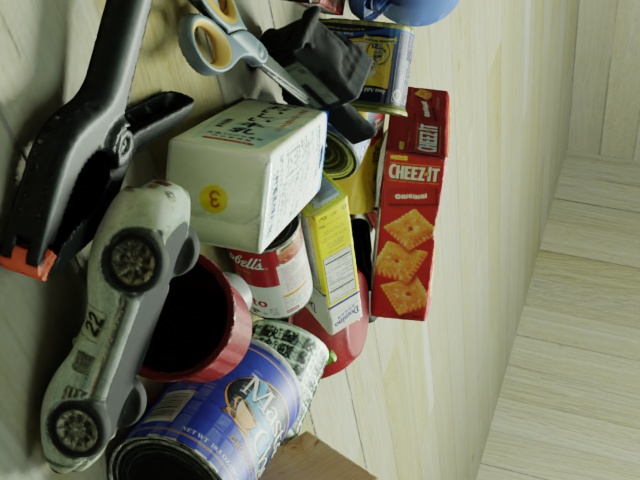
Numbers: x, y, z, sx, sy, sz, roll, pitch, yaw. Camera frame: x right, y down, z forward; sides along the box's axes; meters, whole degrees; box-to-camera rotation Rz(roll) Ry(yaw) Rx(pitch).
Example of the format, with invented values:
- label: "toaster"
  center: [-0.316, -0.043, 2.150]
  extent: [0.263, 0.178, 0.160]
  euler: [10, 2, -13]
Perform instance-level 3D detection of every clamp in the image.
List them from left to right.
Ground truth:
- label: "clamp"
  center: [-0.133, -0.062, 0.666]
  extent: [0.164, 0.036, 0.210]
  euler: [79, 31, -65]
- label: "clamp"
  center: [0.051, 0.064, 1.316]
  extent: [0.171, 0.039, 0.120]
  euler: [66, 38, -56]

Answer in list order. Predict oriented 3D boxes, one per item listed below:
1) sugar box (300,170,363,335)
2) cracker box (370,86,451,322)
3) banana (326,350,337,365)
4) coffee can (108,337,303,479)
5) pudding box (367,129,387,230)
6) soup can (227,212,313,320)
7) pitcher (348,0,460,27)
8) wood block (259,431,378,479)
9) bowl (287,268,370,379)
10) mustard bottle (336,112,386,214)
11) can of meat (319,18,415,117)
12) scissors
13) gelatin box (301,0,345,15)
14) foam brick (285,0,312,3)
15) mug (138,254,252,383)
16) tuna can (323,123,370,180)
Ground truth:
- label: "sugar box"
  center: [-0.006, 0.001, 1.004]
  extent: [0.048, 0.093, 0.176]
  euler: [-31, 142, -15]
- label: "cracker box"
  center: [0.101, -0.042, 1.197]
  extent: [0.164, 0.072, 0.214]
  euler: [-80, 175, -56]
- label: "banana"
  center: [-0.053, 0.187, 1.029]
  extent: [0.037, 0.070, 0.197]
  euler: [39, 64, -27]
- label: "coffee can"
  center: [-0.086, 0.153, 0.835]
  extent: [0.140, 0.103, 0.103]
  euler: [-52, 148, -55]
- label: "pudding box"
  center: [0.093, -0.071, 1.364]
  extent: [0.090, 0.039, 0.113]
  euler: [58, 46, -65]
- label: "soup can"
  center: [-0.045, 0.015, 0.939]
  extent: [0.102, 0.068, 0.068]
  euler: [80, 27, -50]
- label: "pitcher"
  center: [0.093, -0.286, 1.049]
  extent: [0.243, 0.149, 0.145]
  euler: [73, 10, -84]
- label: "wood block"
  center: [-0.055, 0.256, 0.891]
  extent: [0.205, 0.091, 0.090]
  euler: [-23, 128, -42]
- label: "bowl"
  center: [0.016, 0.080, 1.153]
  extent: [0.162, 0.055, 0.162]
  euler: [3, 90, -73]
- label: "mustard bottle"
  center: [0.042, -0.126, 1.139]
  extent: [0.096, 0.058, 0.192]
  euler: [-21, 120, -72]
- label: "can of meat"
  center: [0.038, -0.168, 1.033]
  extent: [0.057, 0.102, 0.084]
  euler: [-5, 104, -71]
- label: "scissors"
  center: [-0.056, -0.131, 0.802]
  extent: [0.201, 0.016, 0.096]
  euler: [51, 38, -47]
- label: "gelatin box"
  center: [0.006, -0.259, 0.992]
  extent: [0.073, 0.030, 0.089]
  euler: [-9, 109, -72]
- label: "foam brick"
  center: [-0.020, -0.240, 0.884]
  extent: [0.051, 0.053, 0.078]
  euler: [82, 25, -45]
- label: "mug"
  center: [-0.100, 0.049, 0.775]
  extent: [0.081, 0.093, 0.117]
  euler: [52, 16, -74]
- label: "tuna can"
  center: [0.001, -0.093, 0.986]
  extent: [0.086, 0.086, 0.033]
  euler: [74, 33, -55]
